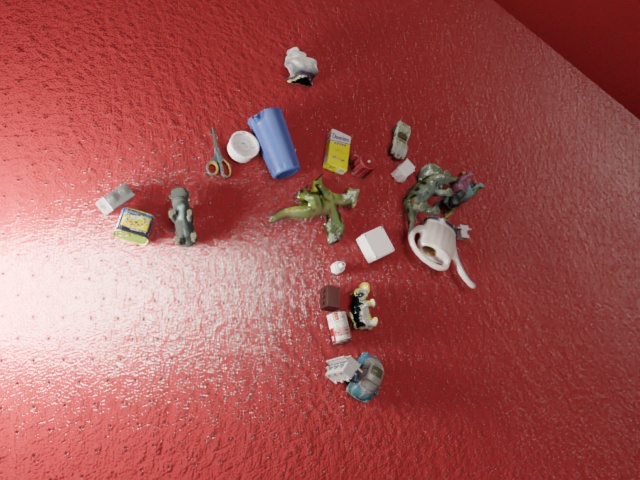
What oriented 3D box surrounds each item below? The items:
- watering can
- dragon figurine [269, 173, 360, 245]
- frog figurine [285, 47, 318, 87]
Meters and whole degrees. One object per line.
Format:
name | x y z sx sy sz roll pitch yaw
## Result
watering can | 0.505 0.038 2.085 0.346 0.102 0.229 32 55 -12
dragon figurine | 0.006 -0.094 1.871 0.241 0.121 0.417 53 54 -9
frog figurine | -0.078 -0.724 2.109 0.137 0.121 0.161 -4 81 -11
